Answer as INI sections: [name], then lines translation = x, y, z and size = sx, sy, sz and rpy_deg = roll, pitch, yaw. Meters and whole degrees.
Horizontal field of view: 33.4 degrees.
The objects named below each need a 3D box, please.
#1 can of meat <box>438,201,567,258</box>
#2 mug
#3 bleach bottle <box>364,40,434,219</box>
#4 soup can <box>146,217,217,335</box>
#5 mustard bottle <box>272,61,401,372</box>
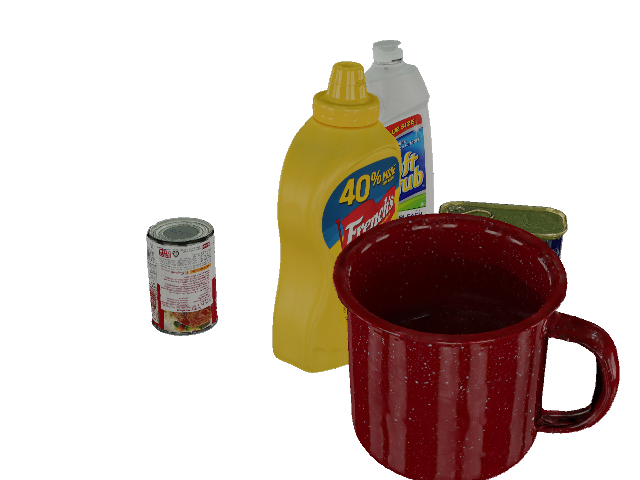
[can of meat]
translation = 0.144, 0.019, 0.866
size = 0.102, 0.084, 0.057
rpy_deg = 4, 24, 8
[mug]
translation = 0.064, 0.048, 0.442
size = 0.117, 0.081, 0.093
rpy_deg = 9, 34, 19
[bleach bottle]
translation = 0.070, -0.087, 1.150
size = 0.102, 0.251, 0.068
rpy_deg = -10, 23, -12
[soup can]
translation = -0.139, 0.035, 1.077
size = 0.068, 0.102, 0.068
rpy_deg = 0, 23, 0
[mustard bottle]
translation = 0.013, -0.018, 0.676
size = 0.058, 0.192, 0.096
rpy_deg = 21, 30, 36
